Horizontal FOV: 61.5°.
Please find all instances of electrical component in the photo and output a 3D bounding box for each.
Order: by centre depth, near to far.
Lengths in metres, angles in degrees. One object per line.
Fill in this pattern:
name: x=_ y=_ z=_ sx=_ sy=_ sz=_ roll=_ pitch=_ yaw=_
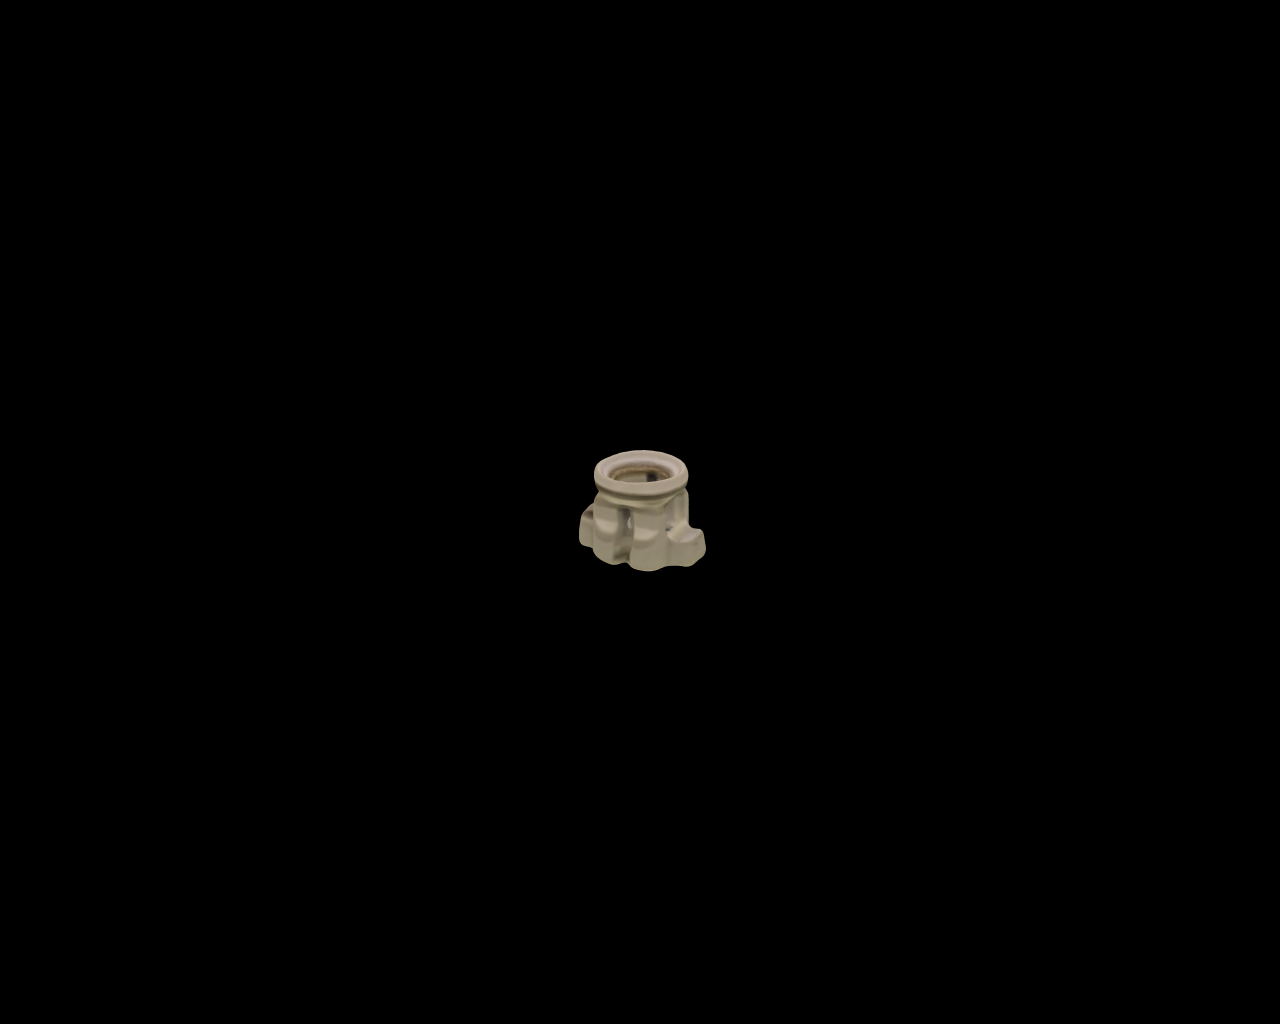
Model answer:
electrical component: x=0.001 y=-0.003 z=0.650 sx=0.078 sy=0.056 sz=0.058 roll=12 pitch=28 yaw=25
